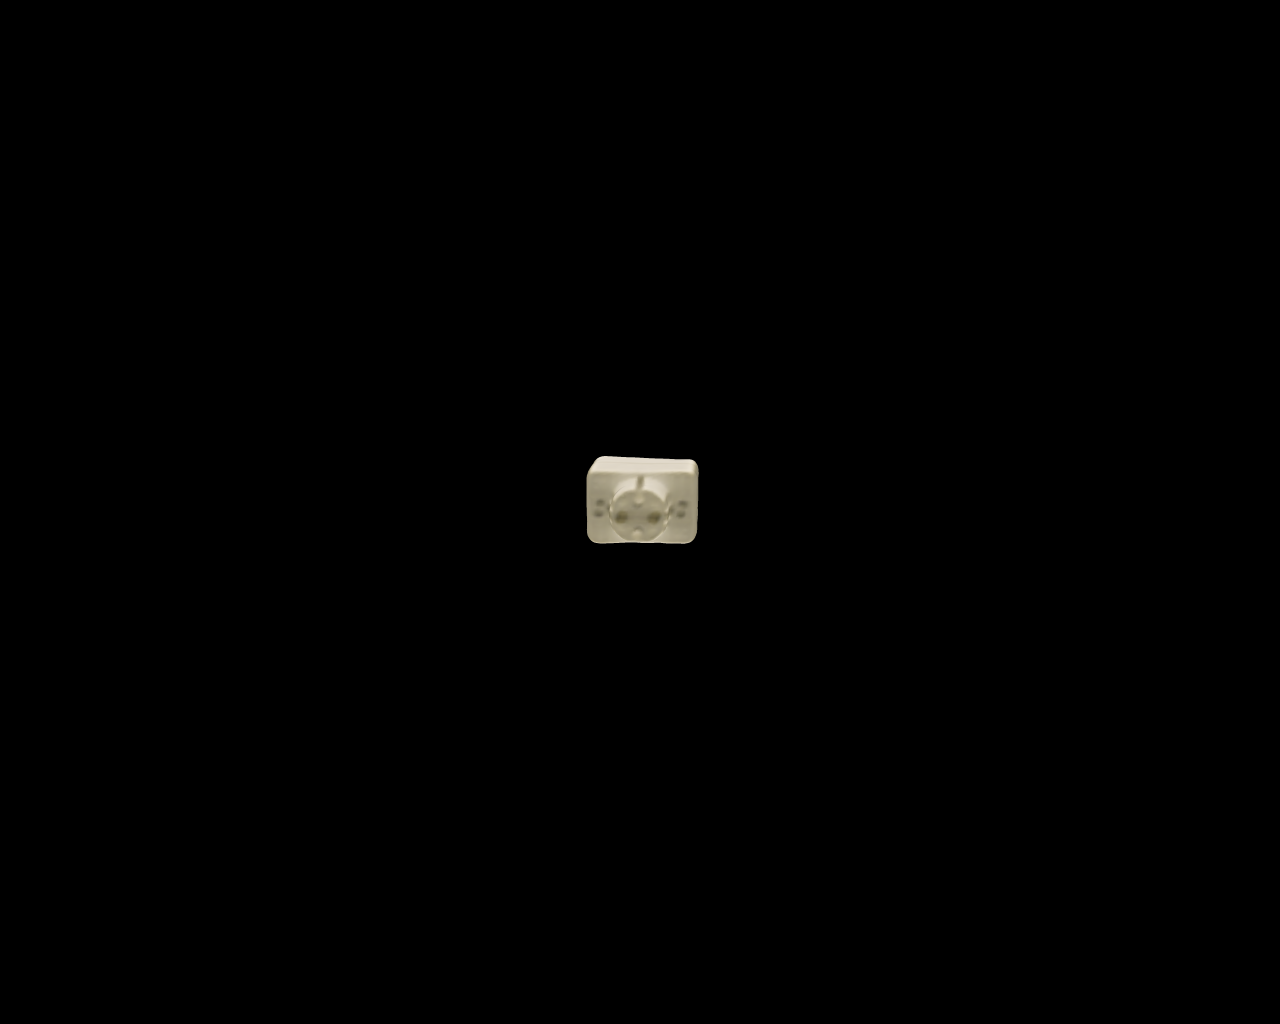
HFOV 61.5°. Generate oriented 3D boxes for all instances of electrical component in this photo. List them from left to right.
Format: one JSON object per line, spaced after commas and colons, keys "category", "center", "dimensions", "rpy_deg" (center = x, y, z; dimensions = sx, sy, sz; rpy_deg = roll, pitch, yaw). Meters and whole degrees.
{"category": "electrical component", "center": [0.001, -0.003, 0.650], "dimensions": [0.066, 0.047, 0.077], "rpy_deg": [1, 16, 5]}
